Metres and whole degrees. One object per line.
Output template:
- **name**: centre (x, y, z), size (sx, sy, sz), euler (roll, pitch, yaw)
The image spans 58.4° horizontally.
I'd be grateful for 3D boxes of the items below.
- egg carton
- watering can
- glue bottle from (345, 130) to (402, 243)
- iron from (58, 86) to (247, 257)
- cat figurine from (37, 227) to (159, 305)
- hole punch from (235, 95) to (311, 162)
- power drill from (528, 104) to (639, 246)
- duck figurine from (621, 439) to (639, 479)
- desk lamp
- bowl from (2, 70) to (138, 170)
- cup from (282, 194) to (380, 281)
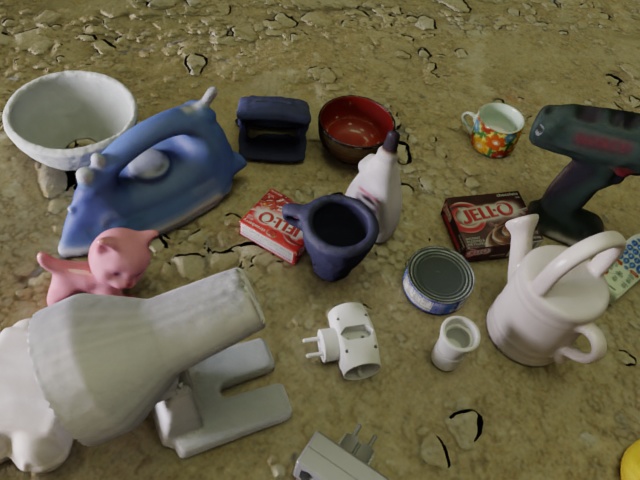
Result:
- **egg carton**: centre (-0.277, 0.148, 0.560), size (0.107, 0.069, 0.150), euler (8, 52, -2)
- **watering can**: centre (0.260, 0.049, 0.637), size (0.101, 0.194, 0.172), euler (-34, 64, -28)
- **glue bottle**: centre (0.073, -0.071, 0.713), size (0.078, 0.173, 0.037), euler (35, 56, 18)
- **iron**: centre (-0.215, -0.088, 0.702), size (0.118, 0.141, 0.259), euler (40, 58, 21)
- **cat figurine**: centre (-0.240, 0.026, 0.627), size (0.128, 0.118, 0.067), euler (-2, 53, -10)
- **hole punch**: centre (-0.069, -0.176, 0.823), size (0.109, 0.091, 0.101), euler (2, 53, -7)
- **power drill**: centre (0.371, -0.081, 0.743), size (0.229, 0.208, 0.076), euler (23, 53, 9)
- **duck figurine**: centre (0.360, 0.236, 0.579), size (0.077, 0.086, 0.105), euler (29, 55, 14)
- **desk lamp**: centre (-0.129, 0.112, 0.519), size (0.203, 0.213, 0.117), euler (-15, 57, -19)
- **bowl**: centre (-0.328, -0.149, 0.774), size (0.167, 0.075, 0.167), euler (4, 53, -5)
- **cup**: centre (0.006, 0.002, 0.697), size (0.117, 0.095, 0.092), euler (19, 53, 6)
